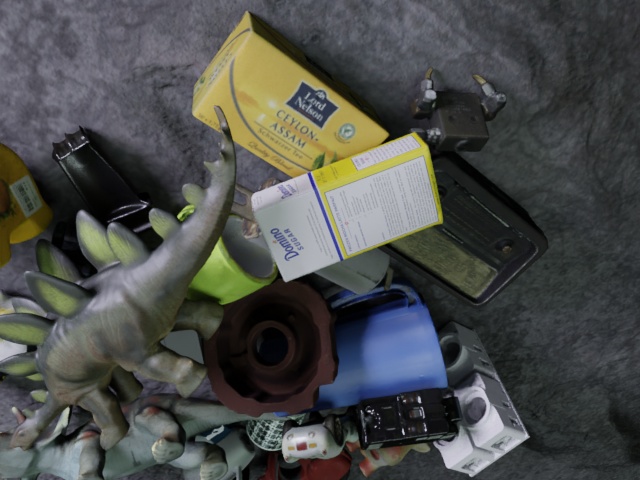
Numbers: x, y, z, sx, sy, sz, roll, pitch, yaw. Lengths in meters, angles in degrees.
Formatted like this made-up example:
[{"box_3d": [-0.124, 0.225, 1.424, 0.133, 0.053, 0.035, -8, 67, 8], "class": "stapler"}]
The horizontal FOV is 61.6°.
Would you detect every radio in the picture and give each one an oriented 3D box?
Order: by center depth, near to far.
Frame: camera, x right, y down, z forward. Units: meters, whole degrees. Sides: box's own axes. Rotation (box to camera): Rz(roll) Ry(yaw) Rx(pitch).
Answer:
[{"box_3d": [0.159, -0.019, 0.649, 0.229, 0.073, 0.131, 30, 117, -30], "class": "radio"}]

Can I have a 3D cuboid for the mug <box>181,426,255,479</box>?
[{"box_3d": [-0.158, 0.361, 0.869, 0.107, 0.110, 0.080, -37, 135, 2], "class": "mug"}]

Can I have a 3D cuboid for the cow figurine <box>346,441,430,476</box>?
[{"box_3d": [0.107, 0.302, 0.838, 0.127, 0.085, 0.195, -36, 171, 1], "class": "cow figurine"}]

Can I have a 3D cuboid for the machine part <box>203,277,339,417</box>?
[{"box_3d": [-0.059, 0.131, 0.670, 0.179, 0.179, 0.056, -23, 170, 7], "class": "machine part"}]

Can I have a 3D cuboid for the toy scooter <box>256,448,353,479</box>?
[{"box_3d": [-0.038, 0.382, 0.928, 0.184, 0.075, 0.135, -18, 111, -8], "class": "toy scooter"}]

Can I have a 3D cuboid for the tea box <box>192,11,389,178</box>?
[{"box_3d": [-0.028, -0.126, 0.528, 0.169, 0.068, 0.098, 28, 118, -28], "class": "tea box"}]

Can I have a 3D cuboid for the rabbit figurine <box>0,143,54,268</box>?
[{"box_3d": [-0.374, -0.040, 0.498, 0.173, 0.122, 0.162, -6, 129, 16], "class": "rabbit figurine"}]

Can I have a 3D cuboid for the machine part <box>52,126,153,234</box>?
[{"box_3d": [-0.227, -0.052, 0.565, 0.084, 0.039, 0.138, -15, 131, 7], "class": "machine part"}]

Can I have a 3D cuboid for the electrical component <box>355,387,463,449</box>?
[{"box_3d": [0.115, 0.235, 0.703, 0.134, 0.058, 0.114, -7, 156, -4], "class": "electrical component"}]

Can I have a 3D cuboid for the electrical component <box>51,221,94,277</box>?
[{"box_3d": [-0.281, 0.036, 0.601, 0.048, 0.075, 0.119, 16, 120, -22], "class": "electrical component"}]

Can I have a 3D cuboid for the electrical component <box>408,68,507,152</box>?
[{"box_3d": [0.142, -0.135, 0.561, 0.102, 0.078, 0.045, 5, 150, -9], "class": "electrical component"}]

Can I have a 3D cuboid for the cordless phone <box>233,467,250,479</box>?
[{"box_3d": [-0.219, 0.472, 0.959, 0.184, 0.089, 0.146, 6, 127, -11], "class": "cordless phone"}]

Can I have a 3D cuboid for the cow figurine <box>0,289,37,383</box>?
[{"box_3d": [-0.398, 0.140, 0.666, 0.098, 0.068, 0.167, 27, 119, -36], "class": "cow figurine"}]

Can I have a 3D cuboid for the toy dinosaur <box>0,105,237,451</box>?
[{"box_3d": [-0.199, 0.076, 0.533, 0.198, 0.105, 0.471, 37, 111, -27], "class": "toy dinosaur"}]

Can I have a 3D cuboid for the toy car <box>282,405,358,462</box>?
[{"box_3d": [0.007, 0.264, 0.735, 0.074, 0.056, 0.201, -12, 165, 14], "class": "toy car"}]

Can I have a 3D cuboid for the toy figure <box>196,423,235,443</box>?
[{"box_3d": [-0.209, 0.307, 0.845, 0.154, 0.058, 0.064, -29, 95, 13], "class": "toy figure"}]

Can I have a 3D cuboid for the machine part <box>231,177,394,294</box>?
[{"box_3d": [-0.001, -0.002, 0.627, 0.243, 0.079, 0.079, 27, 118, -29], "class": "machine part"}]

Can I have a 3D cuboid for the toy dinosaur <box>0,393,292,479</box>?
[{"box_3d": [-0.259, 0.276, 0.756, 0.405, 0.192, 0.131, -11, 119, -23], "class": "toy dinosaur"}]
